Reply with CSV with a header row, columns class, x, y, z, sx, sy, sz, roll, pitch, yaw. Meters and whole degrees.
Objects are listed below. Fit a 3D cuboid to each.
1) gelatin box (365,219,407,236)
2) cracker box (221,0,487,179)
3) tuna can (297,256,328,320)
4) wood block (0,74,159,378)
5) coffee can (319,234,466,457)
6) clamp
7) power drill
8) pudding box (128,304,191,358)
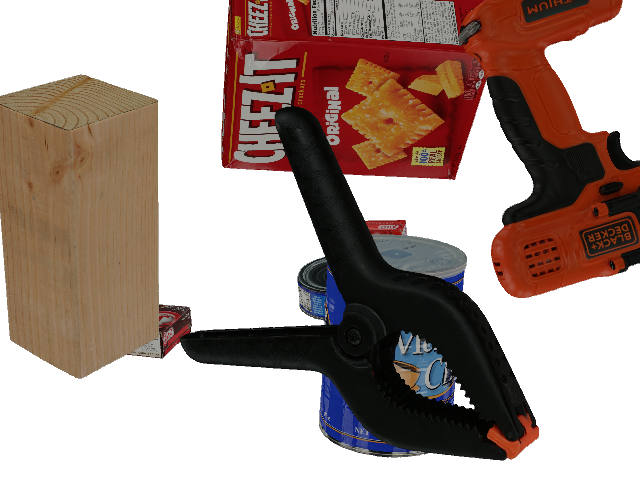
class,x,y,z,sx,sy,sz,roll,pitch,yaw
gelatin box,0.069,0.019,1.291,0.073,0.089,0.030,1,29,16
cracker box,0.026,-0.128,0.905,0.213,0.072,0.164,2,-36,-6
tuna can,0.020,0.046,1.075,0.086,0.034,0.086,-4,25,2
wood block,-0.187,-0.011,0.830,0.090,0.206,0.090,22,32,32
coffee can,0.053,0.075,0.797,0.103,0.140,0.103,2,15,-1
clamp,0.025,0.036,0.560,0.210,0.165,0.036,29,24,25
power drill,0.177,-0.073,0.665,0.184,0.187,0.057,-17,-2,-5
pudding box,-0.224,0.106,1.286,0.114,0.039,0.090,2,15,15
